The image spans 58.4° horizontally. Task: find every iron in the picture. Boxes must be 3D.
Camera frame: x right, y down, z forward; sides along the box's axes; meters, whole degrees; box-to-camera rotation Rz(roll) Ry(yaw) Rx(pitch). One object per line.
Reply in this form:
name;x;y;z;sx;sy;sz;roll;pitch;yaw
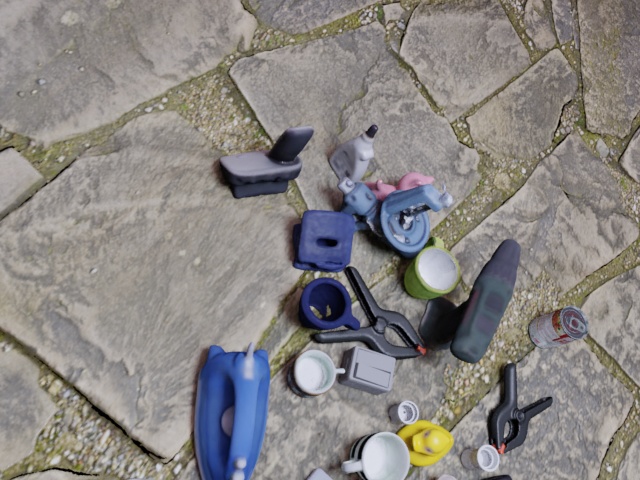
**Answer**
iron;-0.124;0.282;0.864;0.119;0.141;0.258;8;66;-17

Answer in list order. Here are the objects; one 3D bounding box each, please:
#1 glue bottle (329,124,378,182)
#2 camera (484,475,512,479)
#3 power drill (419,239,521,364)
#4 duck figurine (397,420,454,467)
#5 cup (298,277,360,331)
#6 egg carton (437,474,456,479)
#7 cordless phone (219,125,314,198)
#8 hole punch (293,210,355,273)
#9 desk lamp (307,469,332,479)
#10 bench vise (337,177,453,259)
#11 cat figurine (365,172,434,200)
glue bottle;0.074;-0.172;1.111;0.037;0.173;0.078;-25;79;-27
camera;0.338;0.476;0.982;0.143;0.100;0.137;-7;71;-23
power drill;0.270;0.122;1.042;0.076;0.208;0.230;29;61;-7
duck figurine;0.191;0.349;0.988;0.105;0.086;0.077;2;68;-20
cup;0.010;0.129;1.006;0.118;0.094;0.092;35;61;-4
egg carton;0.196;0.472;0.947;0.150;0.069;0.107;-36;84;-29
cordless phone;-0.095;-0.157;1.034;0.148;0.184;0.094;-15;74;-25
hole punch;0.010;0.004;1.060;0.109;0.091;0.101;5;67;-19
desk lamp;-0.005;0.429;0.807;0.118;0.213;0.203;44;61;1
bench vise;0.132;-0.052;1.056;0.208;0.219;0.121;16;64;-14
cat figurine;0.161;-0.102;1.146;0.128;0.117;0.067;6;66;-18
